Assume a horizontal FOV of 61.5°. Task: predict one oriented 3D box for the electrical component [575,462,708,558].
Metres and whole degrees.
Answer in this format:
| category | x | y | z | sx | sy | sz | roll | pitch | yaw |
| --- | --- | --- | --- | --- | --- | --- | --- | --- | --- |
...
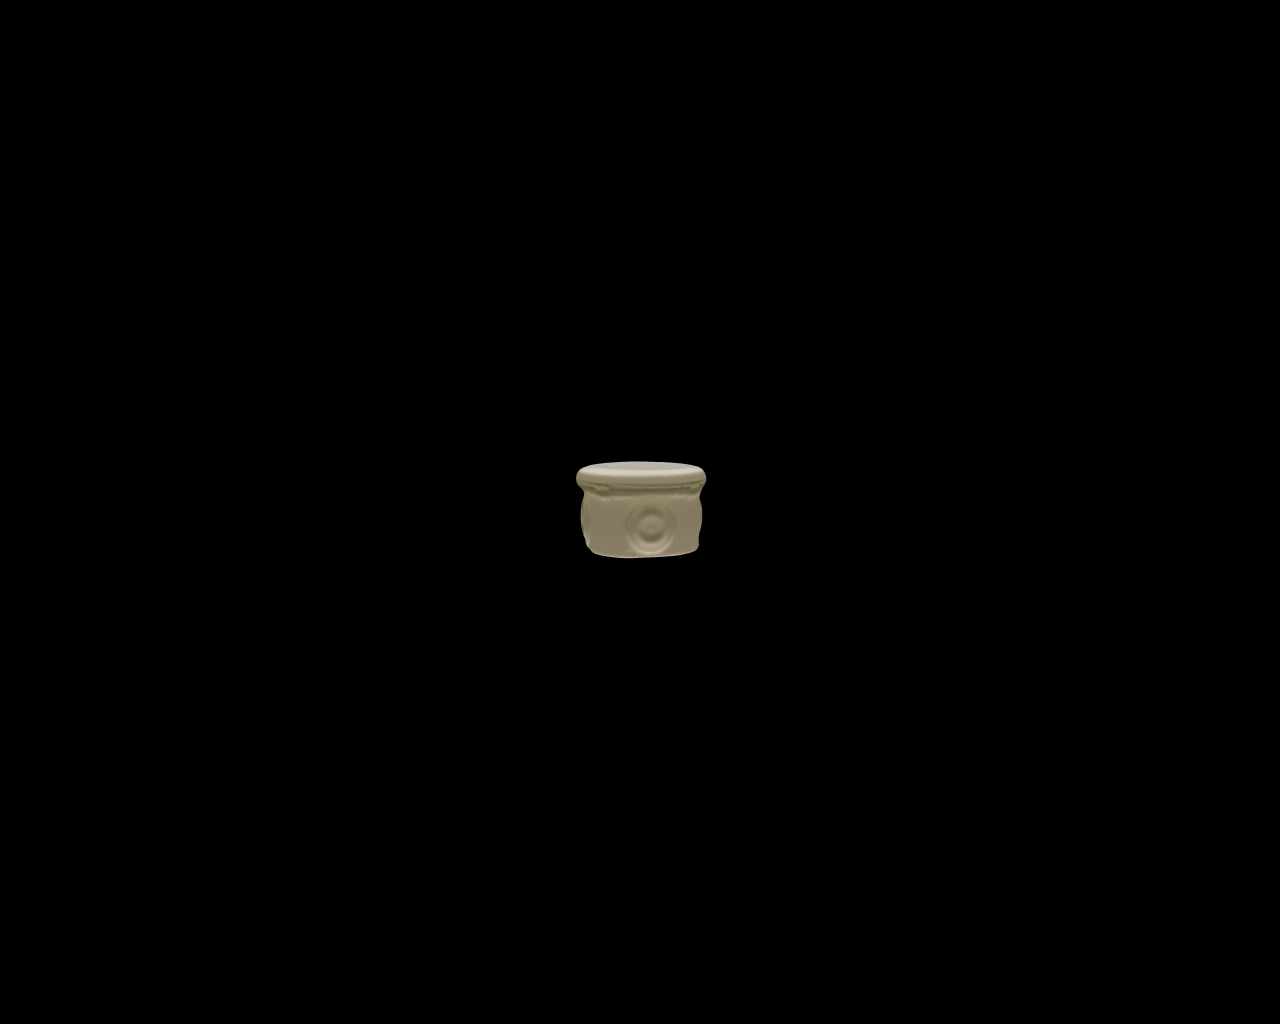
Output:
| category | x | y | z | sx | sy | sz | roll | pitch | yaw |
| --- | --- | --- | --- | --- | --- | --- | --- | --- | --- |
| electrical component | 0.001 | -0.003 | 0.650 | 0.080 | 0.051 | 0.080 | 0 | 8 | 0 |
